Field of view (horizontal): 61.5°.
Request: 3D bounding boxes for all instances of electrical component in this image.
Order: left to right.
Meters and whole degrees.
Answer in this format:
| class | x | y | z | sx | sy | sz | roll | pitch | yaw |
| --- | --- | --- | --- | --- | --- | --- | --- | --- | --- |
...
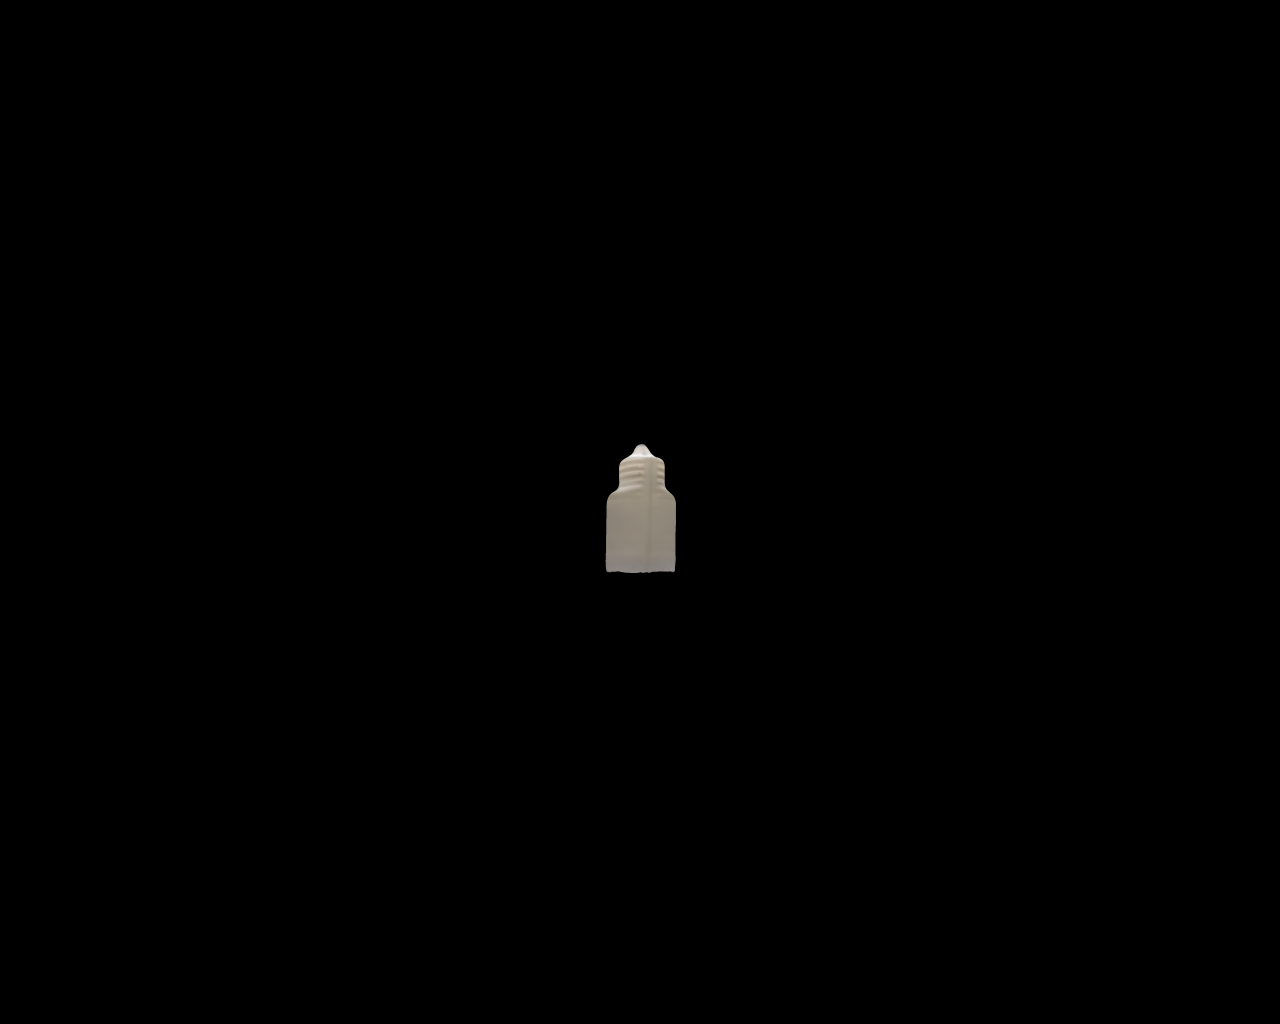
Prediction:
| class | x | y | z | sx | sy | sz | roll | pitch | yaw |
| --- | --- | --- | --- | --- | --- | --- | --- | --- | --- |
| electrical component | 0.001 | -0.003 | 0.650 | 0.043 | 0.081 | 0.043 | 0 | -3 | 0 |
